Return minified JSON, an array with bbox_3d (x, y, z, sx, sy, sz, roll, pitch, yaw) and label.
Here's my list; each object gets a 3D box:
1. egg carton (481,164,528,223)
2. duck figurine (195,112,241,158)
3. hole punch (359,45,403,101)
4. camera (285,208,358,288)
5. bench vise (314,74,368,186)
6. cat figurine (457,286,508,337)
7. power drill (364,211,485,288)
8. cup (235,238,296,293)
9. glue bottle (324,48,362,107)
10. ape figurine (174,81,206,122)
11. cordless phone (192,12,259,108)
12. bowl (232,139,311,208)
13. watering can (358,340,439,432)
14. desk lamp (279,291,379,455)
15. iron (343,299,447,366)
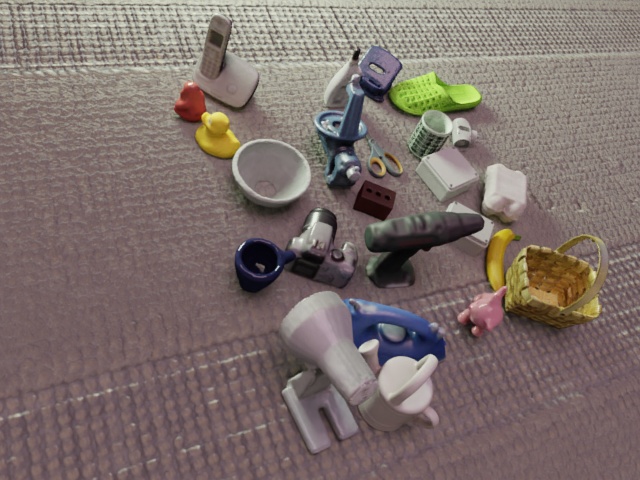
[{"bbox_3d":[0.448,-0.115,1.395,0.107,0.069,0.150,20,54,-6],"label":"egg carton"},{"bbox_3d":[-0.215,-0.232,1.230,0.104,0.086,0.078,33,54,4],"label":"duck figurine"},{"bbox_3d":[0.146,-0.432,1.482,0.108,0.091,0.101,34,54,4],"label":"hole punch"},{"bbox_3d":[0.011,0.004,1.146,0.143,0.100,0.137,19,54,-6],"label":"camera"},{"bbox_3d":[0.069,-0.234,1.247,0.122,0.219,0.207,-20,66,-28],"label":"bench vise"},{"bbox_3d":[0.342,0.140,1.162,0.067,0.117,0.128,42,55,11],"label":"cat figurine"},{"bbox_3d":[0.184,0.014,1.133,0.230,0.208,0.075,-3,59,-21],"label":"power drill"},{"bbox_3d":[-0.108,0.054,1.075,0.118,0.095,0.091,-11,62,-25],"label":"cup"},{"bbox_3d":[0.067,-0.391,1.377,0.078,0.173,0.037,-5,60,-22],"label":"glue bottle"},{"bbox_3d":[-0.282,-0.310,1.253,0.078,0.092,0.076,-29,71,-32],"label":"ape figurine"},{"bbox_3d":[-0.202,-0.402,1.283,0.147,0.185,0.094,28,54,0],"label":"cordless phone"},{"bbox_3d":[-0.106,-0.128,1.207,0.168,0.074,0.167,9,56,-13],"label":"bowl"},{"bbox_3d":[0.134,0.247,0.973,0.173,0.194,0.101,26,54,-1],"label":"watering can"},{"bbox_3d":[0.013,0.215,0.939,0.118,0.213,0.203,-18,65,-28],"label":"desk lamp"},{"bbox_3d":[0.142,0.168,1.060,0.258,0.141,0.118,14,55,-10],"label":"iron"}]
